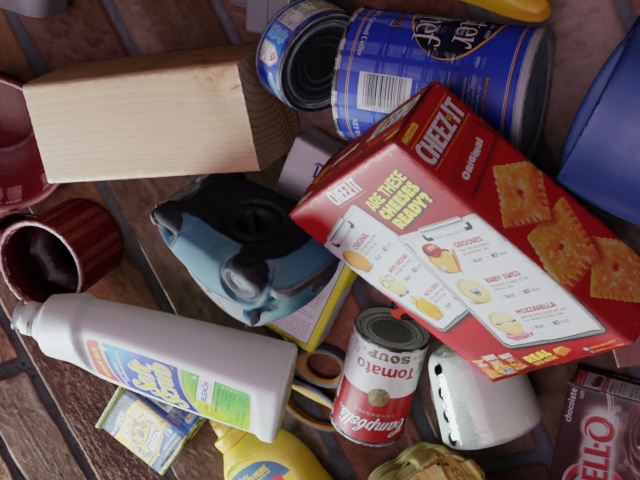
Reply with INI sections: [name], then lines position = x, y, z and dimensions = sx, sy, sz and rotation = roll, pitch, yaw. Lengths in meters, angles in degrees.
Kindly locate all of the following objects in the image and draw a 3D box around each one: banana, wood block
[banana]
position = 0.073, -0.192, 0.786
dimensions = 0.198, 0.069, 0.037
rotation = 7, 151, 13
[wood block]
position = -0.132, -0.107, 0.898
dimensions = 0.206, 0.090, 0.091
rotation = -2, 111, 24

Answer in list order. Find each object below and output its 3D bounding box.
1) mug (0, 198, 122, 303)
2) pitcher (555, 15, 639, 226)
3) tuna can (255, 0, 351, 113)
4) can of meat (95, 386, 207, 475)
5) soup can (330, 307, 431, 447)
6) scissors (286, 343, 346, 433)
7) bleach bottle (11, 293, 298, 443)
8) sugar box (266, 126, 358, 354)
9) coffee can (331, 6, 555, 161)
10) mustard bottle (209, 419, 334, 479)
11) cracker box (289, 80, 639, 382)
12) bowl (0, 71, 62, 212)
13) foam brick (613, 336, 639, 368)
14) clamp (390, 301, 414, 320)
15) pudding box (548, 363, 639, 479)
[mug]
position = -0.250, 0.006, 1.004
dimensions = 0.117, 0.081, 0.093
rotation = 23, 119, 13
[pitcher]
position = 0.292, -0.051, 0.710
dimensions = 0.243, 0.149, 0.145
rotation = 26, 81, 8
[tuna can]
position = -0.006, -0.142, 0.825
dimensions = 0.034, 0.085, 0.086
rotation = 43, 128, 40
[can of meat]
position = -0.161, 0.172, 1.044
dimensions = 0.084, 0.057, 0.102
rotation = 38, 135, 3
[soup can]
position = 0.052, 0.118, 0.925
dimensions = 0.068, 0.068, 0.102
rotation = 21, 118, 15
[scissors]
position = -0.052, 0.104, 0.996
dimensions = 0.202, 0.016, 0.096
rotation = 35, 119, 6
[bleach bottle]
position = -0.149, 0.103, 0.948
dimensions = 0.251, 0.068, 0.103
rotation = 15, 141, 4
[sugar box]
position = -0.006, 0.001, 0.914
dimensions = 0.093, 0.048, 0.176
rotation = 32, 118, 11
[coffee can]
position = 0.092, -0.113, 0.787
dimensions = 0.140, 0.102, 0.103
rotation = 12, 116, 20
[mustard bottle]
position = -0.035, 0.235, 1.020
dimensions = 0.191, 0.058, 0.096
rotation = 47, 128, 0
[cracker box]
position = 0.107, 0.002, 0.762
dimensions = 0.213, 0.072, 0.164
rotation = 39, 151, -11
[bowl]
position = -0.306, -0.101, 0.976
dimensions = 0.162, 0.055, 0.162
rotation = -3, 133, -3
[foam brick]
position = 0.249, 0.056, 0.803
dimensions = 0.053, 0.078, 0.051
rotation = -9, 106, 27
[clamp]
position = 0.128, 0.019, 0.866
dimensions = 0.120, 0.039, 0.172
rotation = 44, 126, 7
[pudding box]
position = 0.242, 0.166, 0.877
dimensions = 0.090, 0.039, 0.113
rotation = 14, 116, 19
